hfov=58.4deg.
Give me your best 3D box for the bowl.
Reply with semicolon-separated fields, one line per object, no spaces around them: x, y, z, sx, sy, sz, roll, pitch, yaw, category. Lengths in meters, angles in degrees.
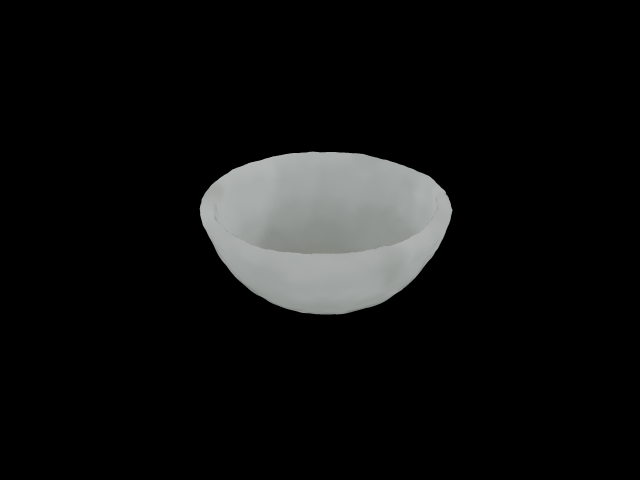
0.004;0.001;0.400;0.167;0.075;0.167;0;31;0;bowl
